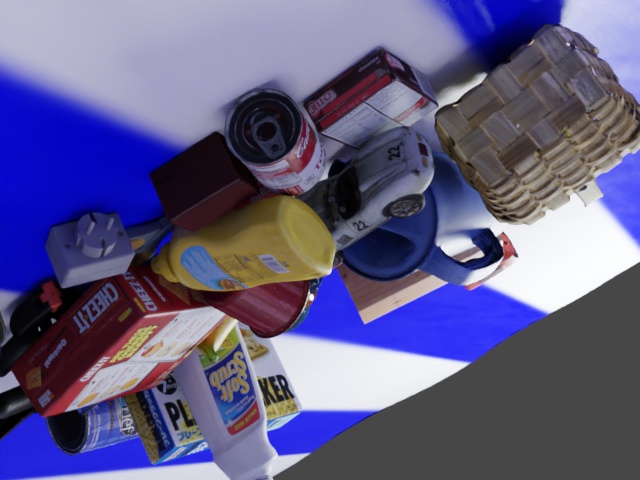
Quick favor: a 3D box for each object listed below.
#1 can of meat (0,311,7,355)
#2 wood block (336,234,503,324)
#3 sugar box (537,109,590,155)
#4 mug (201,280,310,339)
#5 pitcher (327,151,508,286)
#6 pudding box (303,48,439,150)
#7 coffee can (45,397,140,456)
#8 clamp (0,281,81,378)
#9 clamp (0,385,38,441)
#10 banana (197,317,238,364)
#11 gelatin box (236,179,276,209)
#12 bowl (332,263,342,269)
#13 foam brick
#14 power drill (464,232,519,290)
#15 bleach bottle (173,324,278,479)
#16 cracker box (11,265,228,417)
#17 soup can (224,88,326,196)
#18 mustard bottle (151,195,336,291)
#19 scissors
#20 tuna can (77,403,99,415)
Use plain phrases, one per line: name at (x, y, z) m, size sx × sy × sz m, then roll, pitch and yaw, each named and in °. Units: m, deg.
can of meat at (-0.359, 0.103, 1.031) m, size 0.102 × 0.057 × 0.084 m, roll -17°, pitch 162°, yaw -25°
wood block at (0.127, 0.020, 1.402) m, size 0.206 × 0.090 × 0.091 m, roll -27°, pitch 162°, yaw 1°
sugar box at (0.300, -0.101, 1.379) m, size 0.093 × 0.048 × 0.176 m, roll -23°, pitch 165°, yaw -9°
mug at (-0.074, 0.038, 1.135) m, size 0.093 × 0.117 × 0.081 m, roll -37°, pitch 134°, yaw 24°
pitcher at (0.127, -0.030, 1.161) m, size 0.145 × 0.149 × 0.242 m, roll -8°, pitch -178°, yaw 34°
pudding box at (0.050, -0.125, 0.986) m, size 0.090 × 0.039 × 0.113 m, roll -32°, pitch 159°, yaw 20°
coffee can at (-0.267, 0.211, 1.370) m, size 0.140 × 0.103 × 0.103 m, roll -7°, pitch 154°, yaw -44°
clamp at (-0.296, 0.095, 1.118) m, size 0.120 × 0.039 × 0.171 m, roll -29°, pitch 161°, yaw -20°
clamp at (-0.318, 0.171, 1.190) m, size 0.209 × 0.036 × 0.165 m, roll -40°, pitch 176°, yaw -42°
banana at (-0.090, 0.078, 1.280) m, size 0.197 × 0.070 × 0.037 m, roll -48°, pitch 140°, yaw -34°
gelatin box at (-0.058, -0.036, 1.097) m, size 0.073 × 0.030 × 0.089 m, roll -33°, pitch 161°, yaw 18°
bowl at (-0.008, 0.002, 1.227) m, size 0.162 × 0.055 × 0.162 m, roll -23°, pitch 161°, yaw -9°
foam brick at (-0.103, -0.051, 0.960) m, size 0.078 × 0.053 × 0.051 m, roll -30°, pitch 161°, yaw 13°
power drill at (0.204, 0.033, 1.593) m, size 0.185 × 0.057 × 0.187 m, roll -34°, pitch 160°, yaw 21°
bleach bottle at (-0.110, 0.190, 1.286) m, size 0.102 × 0.251 × 0.068 m, roll -10°, pitch 155°, yaw -41°
cracker box at (-0.199, 0.098, 1.136) m, size 0.164 × 0.072 × 0.213 m, roll -44°, pitch 165°, yaw 18°
soup can at (-0.037, -0.083, 0.937) m, size 0.068 × 0.068 × 0.102 m, roll -28°, pitch 162°, yaw 5°
mustard bottle at (-0.087, 0.011, 1.026) m, size 0.192 × 0.058 × 0.096 m, roll -11°, pitch 143°, yaw 33°
scissors at (-0.147, -0.011, 1.068) m, size 0.201 × 0.016 × 0.096 m, roll -23°, pitch 163°, yaw -9°
tuna can at (-0.259, 0.168, 1.263) m, size 0.086 × 0.034 × 0.086 m, roll -40°, pitch -177°, yaw 2°
